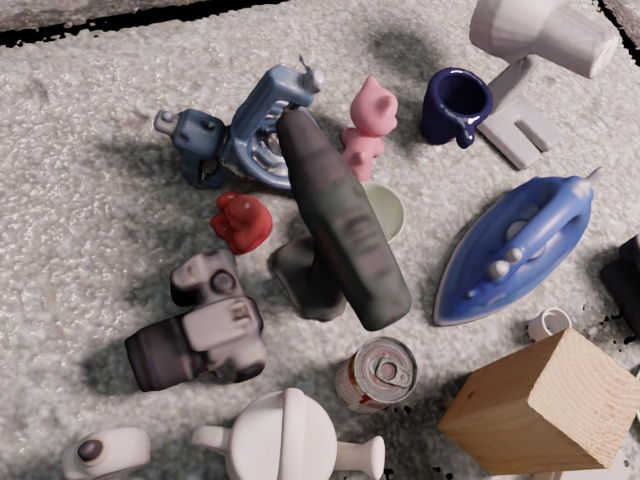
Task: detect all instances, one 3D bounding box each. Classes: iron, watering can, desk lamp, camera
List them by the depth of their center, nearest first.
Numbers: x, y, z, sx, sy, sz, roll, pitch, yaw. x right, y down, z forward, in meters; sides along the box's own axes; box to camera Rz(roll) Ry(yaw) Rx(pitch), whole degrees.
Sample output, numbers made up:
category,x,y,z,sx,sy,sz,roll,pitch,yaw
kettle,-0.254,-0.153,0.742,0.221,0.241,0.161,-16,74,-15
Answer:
category,x,y,z,sx,sy,sz,roll,pitch,yaw
watering can,-0.028,0.193,0.536,0.173,0.194,0.101,-10,69,-16
camera,-0.137,0.092,0.608,0.137,0.100,0.143,-19,72,-19
iron,0.248,0.006,0.705,0.259,0.141,0.118,-40,80,-24
desk lamp,0.285,-0.240,0.780,0.118,0.213,0.203,-38,79,-23

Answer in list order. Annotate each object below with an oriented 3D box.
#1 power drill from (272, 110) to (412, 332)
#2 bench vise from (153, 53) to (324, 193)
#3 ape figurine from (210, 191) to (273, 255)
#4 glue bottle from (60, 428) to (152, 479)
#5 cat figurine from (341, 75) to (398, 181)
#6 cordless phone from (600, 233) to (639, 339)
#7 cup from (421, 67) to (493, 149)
category,x,y,z,sx,sy,sz,roll,pitch,yaw
power drill,0.006,0.002,0.618,0.076,0.208,0.229,-27,75,-21
bench vise,-0.079,-0.118,0.646,0.208,0.219,0.121,-7,68,-14
ape figurine,-0.091,-0.026,0.674,0.076,0.092,0.078,3,66,-11
glue bottle,-0.195,0.193,0.512,0.078,0.173,0.037,-17,71,-18
cat figurine,0.062,-0.142,0.743,0.067,0.117,0.128,21,64,-2
cordless phone,0.459,0.042,0.710,0.094,0.185,0.147,-24,74,-20
cup,0.181,-0.163,0.790,0.092,0.095,0.117,-2,67,-12
